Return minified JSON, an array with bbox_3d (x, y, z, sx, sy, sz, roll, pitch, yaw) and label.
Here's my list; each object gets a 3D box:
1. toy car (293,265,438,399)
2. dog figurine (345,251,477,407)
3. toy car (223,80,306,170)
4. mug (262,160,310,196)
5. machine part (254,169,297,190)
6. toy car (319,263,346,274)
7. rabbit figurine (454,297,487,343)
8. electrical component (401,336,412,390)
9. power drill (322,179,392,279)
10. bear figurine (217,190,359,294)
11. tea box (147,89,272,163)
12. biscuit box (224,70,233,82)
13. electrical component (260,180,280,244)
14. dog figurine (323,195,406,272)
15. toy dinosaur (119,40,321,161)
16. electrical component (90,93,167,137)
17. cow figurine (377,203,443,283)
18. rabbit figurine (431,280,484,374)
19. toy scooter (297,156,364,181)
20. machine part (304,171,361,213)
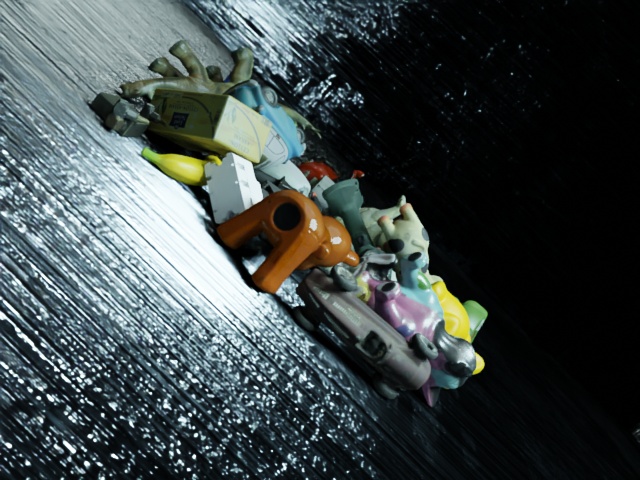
[{"bbox_3d":[0.055,0.116,0.669,0.202,0.089,0.053,41,17,-8],"label":"toy car"},{"bbox_3d":[0.125,0.135,0.791,0.108,0.192,0.219,-42,114,-39],"label":"dog figurine"},{"bbox_3d":[-0.103,-0.169,0.879,0.161,0.109,0.103,47,44,-33],"label":"toy car"},{"bbox_3d":[-0.065,-0.107,1.000,0.107,0.080,0.109,42,22,29],"label":"mug"},{"bbox_3d":[-0.105,-0.099,0.932,0.139,0.084,0.039,32,52,-5],"label":"machine part"},{"bbox_3d":[-0.002,-0.003,0.955,0.073,0.056,0.202,36,15,-32],"label":"toy car"},{"bbox_3d":[0.230,0.161,1.093,0.170,0.121,0.159,29,13,25],"label":"rabbit figurine"},{"bbox_3d":[0.105,0.164,0.729,0.063,0.093,0.021,13,34,13],"label":"electrical component"},{"bbox_3d":[0.076,-0.007,0.979,0.207,0.086,0.231,63,1,24],"label":"power drill"},{"bbox_3d":[-0.030,0.006,0.738,0.120,0.132,0.195,49,1,20],"label":"bear figurine"},{"bbox_3d":[-0.167,-0.168,0.789,0.170,0.068,0.098,15,-5,39],"label":"tea box"},{"bbox_3d":[-0.167,-0.299,1.231,0.059,0.063,0.202,32,-10,17],"label":"biscuit box"},{"bbox_3d":[-0.063,-0.033,0.865,0.134,0.058,0.115,34,14,-38],"label":"electrical component"},{"bbox_3d":[0.097,-0.006,1.162,0.121,0.191,0.172,65,25,-47],"label":"dog figurine"},{"bbox_3d":[-0.159,-0.252,1.015,0.471,0.105,0.198,-15,84,-50],"label":"toy dinosaur"},{"bbox_3d":[-0.260,-0.171,0.730,0.078,0.045,0.102,46,13,4],"label":"electrical component"},{"bbox_3d":[0.172,0.038,1.007,0.194,0.085,0.127,72,-6,-55],"label":"cow figurine"},{"bbox_3d":[0.192,0.176,0.918,0.162,0.122,0.173,54,28,4],"label":"rabbit figurine"},{"bbox_3d":[0.031,-0.149,1.354,0.184,0.135,0.075,41,14,-5],"label":"toy scooter"},{"bbox_3d":[0.048,-0.072,1.292,0.243,0.079,0.079,41,13,-5],"label":"machine part"}]
